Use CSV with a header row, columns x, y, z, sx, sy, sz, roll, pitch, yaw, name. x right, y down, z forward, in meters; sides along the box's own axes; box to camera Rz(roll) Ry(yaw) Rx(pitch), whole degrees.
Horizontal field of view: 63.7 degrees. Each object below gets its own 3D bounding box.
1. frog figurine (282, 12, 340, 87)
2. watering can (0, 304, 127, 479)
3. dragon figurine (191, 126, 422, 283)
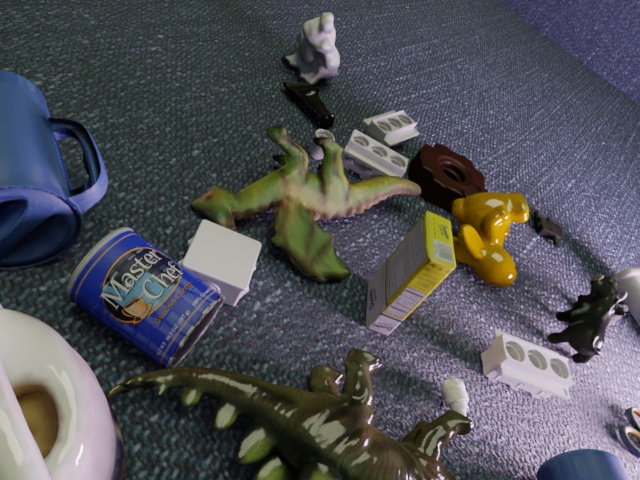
x,y,z,sx,sy,sz,roll,pitch,yaw,name
0.000,-0.436,1.146,0.123,0.156,0.140,3,49,-31,frog figurine
-0.257,0.107,0.428,0.105,0.219,0.352,-28,67,-25,watering can
0.003,-0.042,0.838,0.409,0.120,0.248,12,62,-19,dragon figurine
